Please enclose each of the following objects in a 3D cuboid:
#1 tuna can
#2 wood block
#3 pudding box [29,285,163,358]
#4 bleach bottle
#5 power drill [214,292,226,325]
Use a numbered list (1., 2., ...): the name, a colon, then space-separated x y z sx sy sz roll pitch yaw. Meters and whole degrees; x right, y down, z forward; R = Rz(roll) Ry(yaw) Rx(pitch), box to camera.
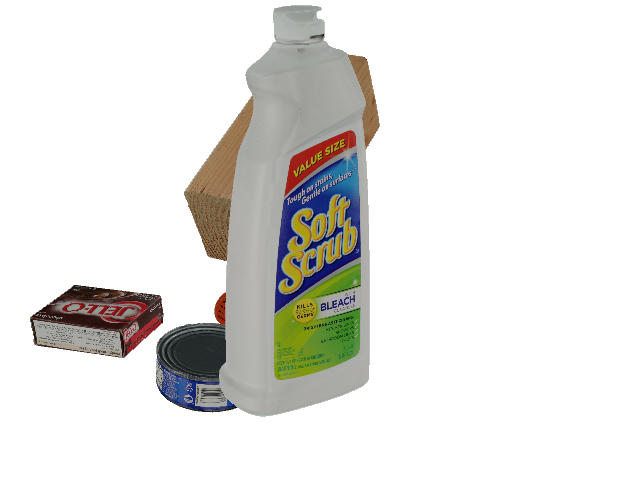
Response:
1. tuna can: -0.091 0.103 0.869 0.086 0.034 0.086 5 26 -3
2. wood block: -0.029 -0.078 0.987 0.091 0.205 0.090 12 -39 24
3. pudding box: -0.239 0.086 1.145 0.114 0.039 0.090 4 21 20
4. bleach bottle: -0.018 -0.020 0.679 0.102 0.251 0.068 -12 22 -28
5. power drill: -0.027 0.044 1.158 0.185 0.188 0.057 27 11 38
